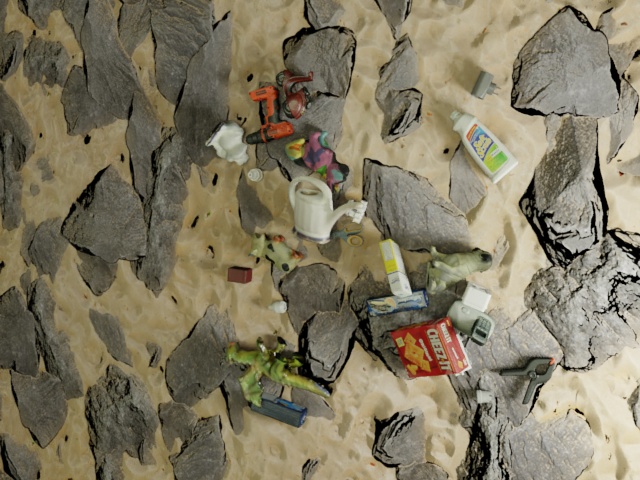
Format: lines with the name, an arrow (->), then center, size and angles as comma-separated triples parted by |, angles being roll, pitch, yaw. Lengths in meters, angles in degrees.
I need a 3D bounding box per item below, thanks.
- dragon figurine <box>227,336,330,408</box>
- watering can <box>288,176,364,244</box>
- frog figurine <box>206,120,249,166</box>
dragon figurine -> -0.181, 0.496, 1.858 | 0.413, 0.122, 0.240 | 42, 105, 15
watering can -> 0.005, -0.086, 1.717 | 0.351, 0.105, 0.220 | 28, 123, 42
frog figurine -> -0.323, -0.356, 1.889 | 0.158, 0.124, 0.137 | 35, 98, -23
